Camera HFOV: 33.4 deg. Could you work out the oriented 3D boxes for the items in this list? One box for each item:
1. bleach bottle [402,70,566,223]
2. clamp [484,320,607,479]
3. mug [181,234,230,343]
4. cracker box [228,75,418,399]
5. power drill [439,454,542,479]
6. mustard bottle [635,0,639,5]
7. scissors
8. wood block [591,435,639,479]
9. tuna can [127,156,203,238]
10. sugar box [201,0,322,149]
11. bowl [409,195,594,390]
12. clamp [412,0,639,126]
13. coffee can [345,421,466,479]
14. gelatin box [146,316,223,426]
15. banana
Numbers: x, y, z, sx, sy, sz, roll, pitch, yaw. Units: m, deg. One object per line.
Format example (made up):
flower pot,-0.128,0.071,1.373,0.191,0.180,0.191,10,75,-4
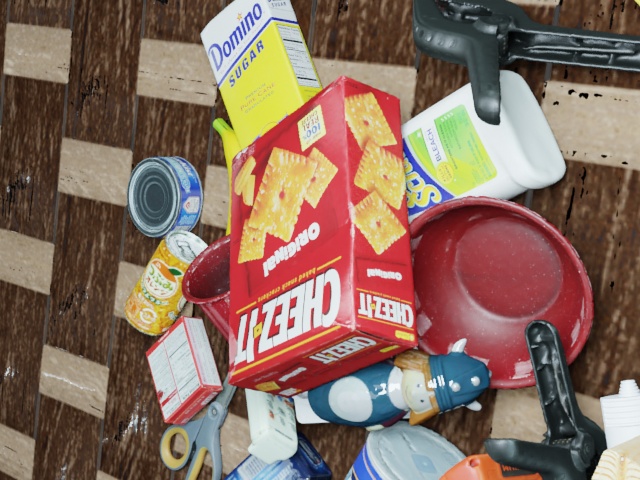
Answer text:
bleach bottle,0.077,-0.040,0.896,0.251,0.067,0.102,-32,75,40
clamp,0.181,0.143,0.786,0.039,0.171,0.120,-2,52,43
mug,-0.060,0.043,0.995,0.117,0.081,0.093,-41,33,-11
cracker box,-0.006,0.001,0.856,0.164,0.072,0.213,-30,53,46
power drill,0.156,0.248,0.779,0.057,0.184,0.188,-46,55,31
mustard bottle,0.276,-0.247,0.715,0.192,0.058,0.096,-43,61,34
scissors,-0.120,0.176,1.106,0.096,0.016,0.202,23,107,37
wood block,0.246,0.170,0.670,0.090,0.205,0.091,31,112,35
tuna can,-0.163,-0.045,1.116,0.086,0.033,0.086,3,95,40
sugar box,-0.048,-0.143,1.005,0.094,0.048,0.176,-33,73,37
bowl,0.138,0.033,0.832,0.162,0.055,0.162,12,117,24
clamp,0.145,-0.152,0.811,0.210,0.164,0.036,-130,31,-51
coffee can,0.058,0.239,0.901,0.103,0.102,0.140,42,118,30
gelatin box,-0.140,0.135,1.101,0.073,0.030,0.089,-45,52,33
banana,-0.080,-0.020,1.049,0.070,0.037,0.198,11,99,58
